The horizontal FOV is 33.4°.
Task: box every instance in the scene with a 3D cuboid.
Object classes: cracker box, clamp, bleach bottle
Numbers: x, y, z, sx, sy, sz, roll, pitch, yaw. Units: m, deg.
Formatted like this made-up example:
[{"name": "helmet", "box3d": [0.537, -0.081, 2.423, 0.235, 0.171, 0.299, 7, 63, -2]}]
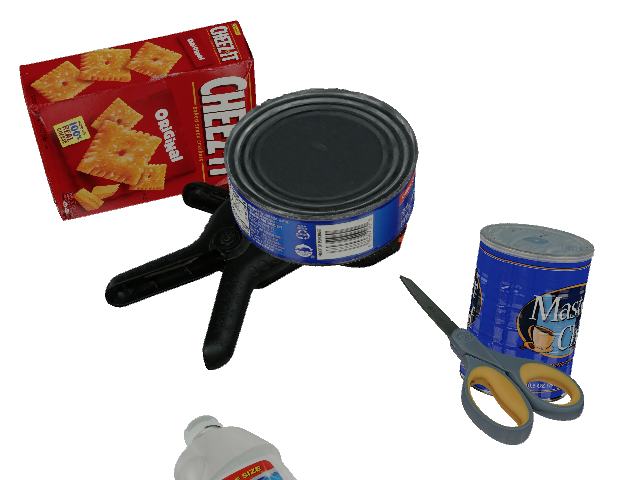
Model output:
[{"name": "cracker box", "box3d": [-0.171, -0.114, 1.052, 0.213, 0.072, 0.164, -13, -38, -11]}, {"name": "clamp", "box3d": [-0.075, 0.011, 0.786, 0.120, 0.171, 0.039, 22, -34, 24]}, {"name": "clamp", "box3d": [-0.009, -0.002, 0.973, 0.209, 0.036, 0.165, 4, 29, -24]}, {"name": "bleach bottle", "box3d": [-0.047, 0.207, 0.723, 0.102, 0.068, 0.251, -16, 34, -19]}]

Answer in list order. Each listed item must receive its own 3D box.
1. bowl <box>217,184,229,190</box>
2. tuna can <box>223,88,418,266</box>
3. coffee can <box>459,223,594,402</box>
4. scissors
[{"name": "bowl", "box3d": [-0.063, -0.059, 1.293, 0.162, 0.055, 0.162, 4, 26, -2]}, {"name": "tuna can", "box3d": [0.001, -0.029, 0.481, 0.086, 0.086, 0.034, 0, -44, 3]}, {"name": "coffee can", "box3d": [0.189, 0.065, 0.984, 0.103, 0.140, 0.103, 6, 16, -2]}, {"name": "scissors", "box3d": [0.128, 0.080, 0.801, 0.096, 0.016, 0.202, -1, 31, -10]}]
